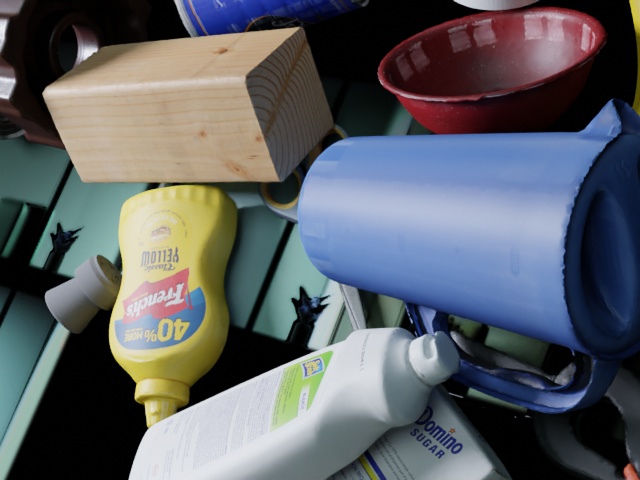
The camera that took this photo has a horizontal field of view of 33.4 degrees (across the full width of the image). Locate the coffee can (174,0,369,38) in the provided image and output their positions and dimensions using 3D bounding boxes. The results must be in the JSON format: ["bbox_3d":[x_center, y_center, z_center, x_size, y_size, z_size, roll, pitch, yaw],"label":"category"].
[{"bbox_3d":[-0.042,-0.223,0.897,0.140,0.102,0.103,-15,62,20],"label":"coffee can"}]

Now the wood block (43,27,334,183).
[{"bbox_3d":[-0.108,-0.106,0.858,0.206,0.090,0.090,2,35,33],"label":"wood block"}]

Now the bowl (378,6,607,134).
[{"bbox_3d":[0.125,-0.113,0.766,0.162,0.055,0.162,-11,30,6],"label":"bowl"}]

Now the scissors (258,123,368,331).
[{"bbox_3d":[-0.005,0.001,0.830,0.096,0.016,0.202,-12,63,24],"label":"scissors"}]

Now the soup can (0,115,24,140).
[{"bbox_3d":[-0.318,-0.151,1.026,0.068,0.068,0.102,-47,55,1],"label":"soup can"}]

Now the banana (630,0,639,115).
[{"bbox_3d":[0.227,-0.113,0.738,0.037,0.069,0.197,-24,42,60],"label":"banana"}]

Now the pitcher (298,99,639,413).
[{"bbox_3d":[0.099,0.002,0.691,0.243,0.145,0.149,9,52,47],"label":"pitcher"}]

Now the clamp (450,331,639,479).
[{"bbox_3d":[0.171,0.086,0.689,0.120,0.039,0.172,-46,54,11],"label":"clamp"}]

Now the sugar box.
[{"bbox_3d":[0.034,0.180,0.704,0.176,0.048,0.093,-41,48,6],"label":"sugar box"}]

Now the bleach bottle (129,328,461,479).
[{"bbox_3d":[-0.018,0.128,0.706,0.251,0.068,0.102,-29,33,29],"label":"bleach bottle"}]

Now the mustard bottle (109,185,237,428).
[{"bbox_3d":[-0.118,0.054,0.838,0.096,0.058,0.191,-6,66,18],"label":"mustard bottle"}]
